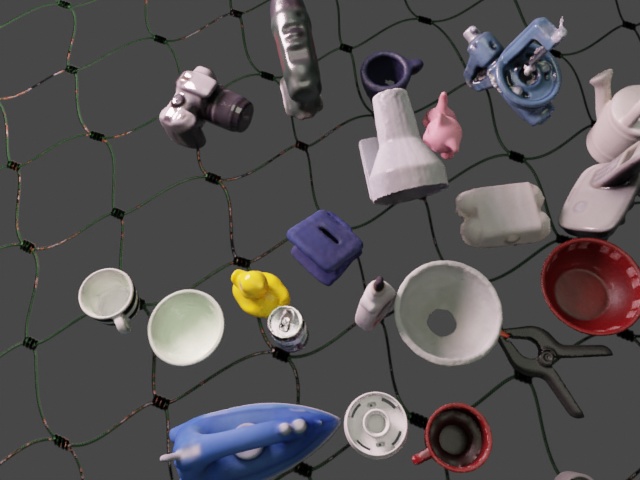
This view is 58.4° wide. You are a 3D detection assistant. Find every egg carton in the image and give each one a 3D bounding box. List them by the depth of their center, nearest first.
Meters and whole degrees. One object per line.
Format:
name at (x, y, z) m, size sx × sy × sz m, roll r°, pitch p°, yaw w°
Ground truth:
egg carton at (0.308, -0.040, 0.967) m, size 0.150 × 0.069 × 0.107 m, roll -8°, pitch 68°, yaw 0°

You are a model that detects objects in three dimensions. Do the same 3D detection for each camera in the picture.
camera at (-0.204, -0.242, 1.058) m, size 0.136 × 0.101 × 0.143 m, roll 24°, pitch 72°, yaw 12°

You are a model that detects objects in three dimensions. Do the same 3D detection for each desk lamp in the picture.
desk lamp at (0.124, -0.133, 0.936) m, size 0.118 × 0.214 × 0.203 m, roll -11°, pitch 68°, yaw -1°

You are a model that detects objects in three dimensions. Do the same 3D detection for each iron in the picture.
iron at (-0.096, 0.287, 0.823) m, size 0.258 × 0.141 × 0.118 m, roll -15°, pitch 68°, yaw -3°

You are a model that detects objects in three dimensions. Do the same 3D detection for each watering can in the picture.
watering can at (0.522, -0.212, 0.956) m, size 0.172 × 0.194 × 0.101 m, roll 28°, pitch 73°, yaw 13°

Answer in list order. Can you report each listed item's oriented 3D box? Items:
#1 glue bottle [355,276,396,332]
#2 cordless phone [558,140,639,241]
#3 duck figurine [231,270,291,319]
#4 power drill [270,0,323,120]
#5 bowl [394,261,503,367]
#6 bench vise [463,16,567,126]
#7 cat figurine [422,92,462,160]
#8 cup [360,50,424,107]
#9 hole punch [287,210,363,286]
glue bottle at (0.086, 0.088, 0.874) m, size 0.037 × 0.173 × 0.078 m, roll 35°, pitch 75°, yaw 16°
cordless phone at (0.467, -0.084, 0.914) m, size 0.094 × 0.185 × 0.148 m, roll 27°, pitch 73°, yaw 13°
duck figurine at (-0.100, 0.081, 0.934) m, size 0.104 × 0.086 × 0.077 m, roll 26°, pitch 72°, yaw 13°
power drill at (-0.043, -0.325, 1.023) m, size 0.075 × 0.208 × 0.229 m, roll -13°, pitch 68°, yaw -2°
bowl at (0.198, 0.121, 0.908) m, size 0.167 × 0.075 × 0.167 m, roll -1°, pitch 69°, yaw 3°
bench vise at (0.331, -0.312, 0.991) m, size 0.207 × 0.220 × 0.121 m, roll 28°, pitch 73°, yaw 13°
cat figurine at (0.216, -0.198, 1.008) m, size 0.067 × 0.118 × 0.128 m, roll 4°, pitch 69°, yaw 5°
cup at (0.132, -0.291, 1.061) m, size 0.118 × 0.095 × 0.091 m, roll -19°, pitch 69°, yaw -4°
hole punch at (0.009, 0.003, 0.955) m, size 0.108 × 0.091 × 0.101 m, roll 41°, pitch 76°, yaw 17°
